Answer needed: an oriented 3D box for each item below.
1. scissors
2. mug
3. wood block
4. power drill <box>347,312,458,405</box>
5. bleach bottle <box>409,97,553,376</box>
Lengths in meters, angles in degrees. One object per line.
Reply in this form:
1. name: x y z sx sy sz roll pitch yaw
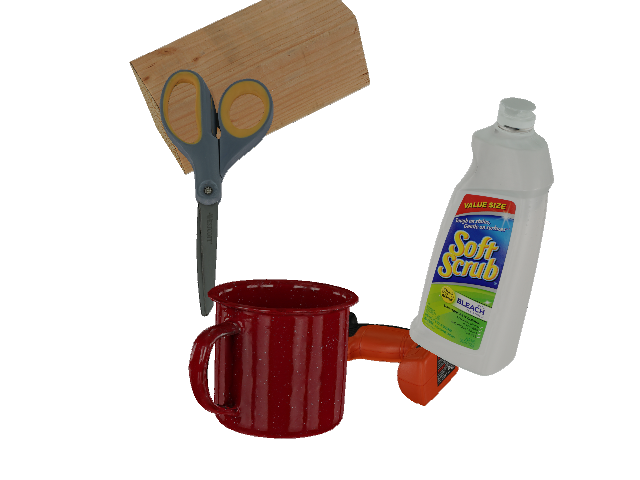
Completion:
1. scissors: -0.067 -0.046 0.799 0.096 0.202 0.016 -14 -23 -9
2. mug: -0.032 0.073 0.654 0.093 0.081 0.117 10 11 40
3. wood block: -0.067 -0.163 1.045 0.206 0.091 0.090 -27 48 -9
4. power drill: 0.033 0.115 1.076 0.188 0.057 0.184 9 23 28
5. bleach bottle: 0.145 -0.007 0.943 0.103 0.251 0.067 27 36 33
